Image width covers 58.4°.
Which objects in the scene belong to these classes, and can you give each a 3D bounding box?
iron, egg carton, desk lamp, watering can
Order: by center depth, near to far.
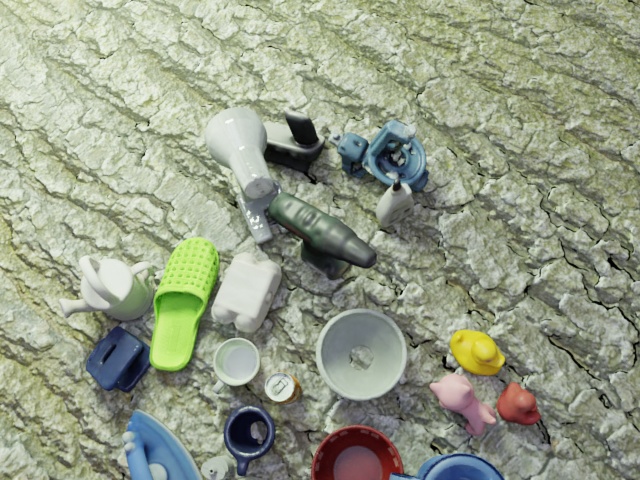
[{"bbox_3d":[-0.292,0.410,0.996,0.119,0.141,0.258,-31,72,-6],"label":"iron"},{"bbox_3d":[-0.402,0.092,1.081,0.100,0.194,0.173,35,78,14],"label":"watering can"},{"bbox_3d":[-0.130,-0.126,1.121,0.118,0.214,0.203,-25,72,-4],"label":"desk lamp"},{"bbox_3d":[-0.142,0.103,1.123,0.107,0.069,0.150,18,74,10],"label":"egg carton"}]

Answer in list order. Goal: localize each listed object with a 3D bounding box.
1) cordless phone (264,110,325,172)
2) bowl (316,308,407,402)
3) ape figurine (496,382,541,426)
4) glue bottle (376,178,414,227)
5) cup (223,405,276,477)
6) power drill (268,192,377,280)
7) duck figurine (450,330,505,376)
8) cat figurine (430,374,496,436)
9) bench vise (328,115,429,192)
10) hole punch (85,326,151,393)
[{"bbox_3d":[-0.069,-0.226,1.164,0.147,0.185,0.094,14,73,9],"label":"cordless phone"},{"bbox_3d":[0.077,0.215,1.067,0.167,0.075,0.167,-1,72,4],"label":"bowl"},{"bbox_3d":[0.354,0.290,1.011,0.076,0.092,0.078,-11,71,1],"label":"ape figurine"},{"bbox_3d":[0.147,-0.079,1.106,0.078,0.173,0.037,-28,72,-5],"label":"glue bottle"},{"bbox_3d":[-0.121,0.359,1.024,0.091,0.095,0.118,8,73,7],"label":"cup"},{"bbox_3d":[0.010,0.004,1.070,0.229,0.208,0.076,33,77,14],"label":"power drill"},{"bbox_3d":[0.291,0.202,1.048,0.104,0.086,0.077,34,77,14],"label":"duck figurine"},{"bbox_3d":[0.255,0.284,1.008,0.127,0.118,0.067,39,79,15],"label":"cat figurine"},{"bbox_3d":[0.114,-0.169,1.113,0.207,0.220,0.121,3,72,6],"label":"bench vise"},{"bbox_3d":[-0.389,0.227,1.090,0.101,0.091,0.109,31,77,13],"label":"hole punch"}]
